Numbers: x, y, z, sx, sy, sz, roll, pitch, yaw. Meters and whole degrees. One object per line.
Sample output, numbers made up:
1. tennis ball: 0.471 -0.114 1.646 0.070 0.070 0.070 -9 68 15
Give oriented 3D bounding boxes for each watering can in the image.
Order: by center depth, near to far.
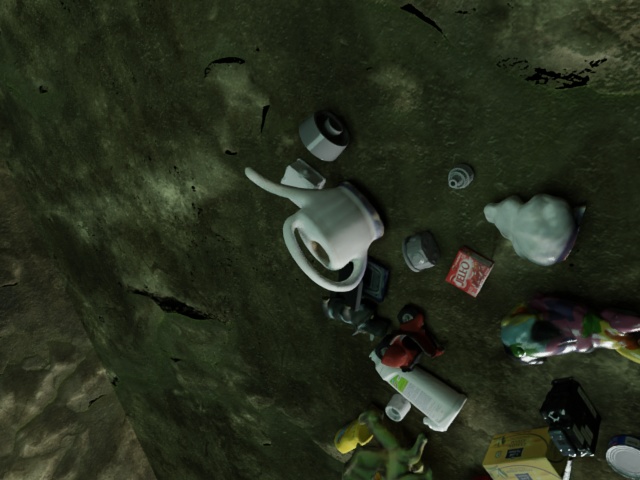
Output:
1. watering can: 0.003 -0.057 1.141 0.347 0.227 0.103 56 152 -2

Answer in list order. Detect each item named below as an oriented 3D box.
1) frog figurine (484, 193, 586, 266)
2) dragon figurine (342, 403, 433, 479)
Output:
1. frog figurine: 0.376 -0.029 0.931 0.160 0.125 0.134 19 146 15
2. dragon figurine: 0.174 0.633 1.347 0.243 0.420 0.119 5 144 -7
